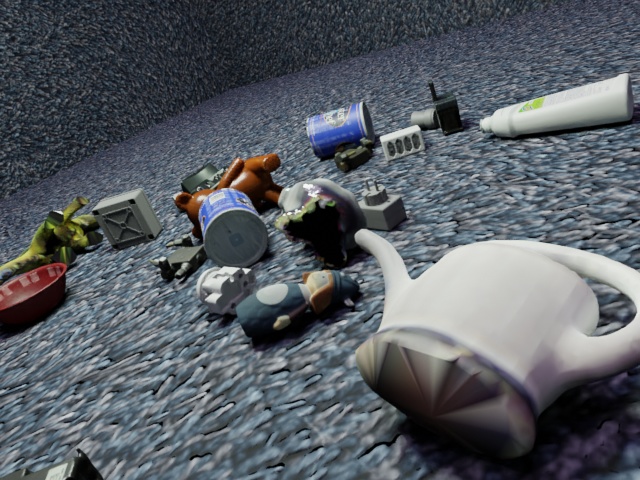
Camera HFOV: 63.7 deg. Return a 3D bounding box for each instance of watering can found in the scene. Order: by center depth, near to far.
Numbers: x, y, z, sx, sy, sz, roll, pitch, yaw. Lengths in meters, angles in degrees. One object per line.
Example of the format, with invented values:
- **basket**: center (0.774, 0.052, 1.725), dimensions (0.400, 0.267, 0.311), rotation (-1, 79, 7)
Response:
- **watering can**: center (0.116, 0.065, 0.481), dimensions (0.348, 0.102, 0.228), rotation (8, 36, 45)

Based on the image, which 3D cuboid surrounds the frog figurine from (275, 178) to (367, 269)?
- **frog figurine**: center (0.002, -0.040, 0.793), dimensions (0.137, 0.121, 0.161), rotation (15, 16, -2)

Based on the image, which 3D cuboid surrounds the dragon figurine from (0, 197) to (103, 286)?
- **dragon figurine**: center (-0.653, 0.030, 1.206), dimensions (0.240, 0.121, 0.418), rotation (-25, 15, 35)
